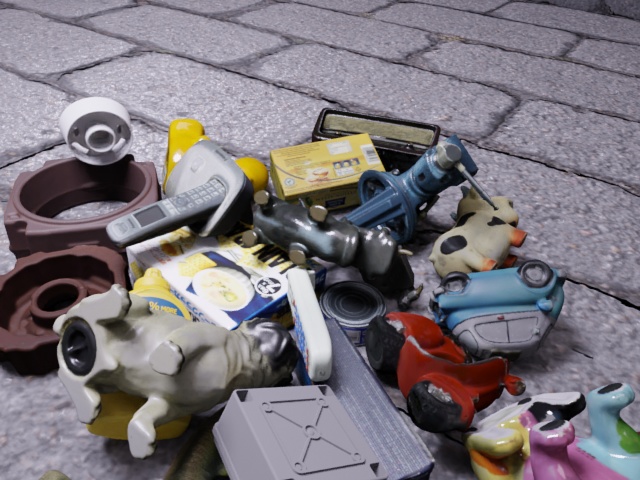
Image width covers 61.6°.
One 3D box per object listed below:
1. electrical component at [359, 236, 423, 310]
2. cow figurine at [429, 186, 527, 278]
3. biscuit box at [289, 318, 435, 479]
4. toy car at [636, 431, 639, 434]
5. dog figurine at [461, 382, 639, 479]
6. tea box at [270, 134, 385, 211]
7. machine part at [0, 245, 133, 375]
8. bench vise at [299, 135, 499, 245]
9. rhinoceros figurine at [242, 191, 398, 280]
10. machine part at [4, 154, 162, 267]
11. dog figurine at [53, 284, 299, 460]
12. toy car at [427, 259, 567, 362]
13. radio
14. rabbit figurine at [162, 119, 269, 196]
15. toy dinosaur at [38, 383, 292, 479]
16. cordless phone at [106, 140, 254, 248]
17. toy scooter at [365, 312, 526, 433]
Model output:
[{"bbox_3d":[0.090,0.041,0.695,0.078,0.102,0.045,-13,27,16],"label":"electrical component"},{"bbox_3d":[0.226,-0.007,0.778,0.127,0.085,0.195,33,47,24],"label":"cow figurine"},{"bbox_3d":[0.032,0.168,0.547,0.063,0.059,0.203,-15,41,-20],"label":"biscuit box"},{"bbox_3d":[0.325,0.249,0.438,0.053,0.089,0.202,-11,38,-11],"label":"toy car"},{"bbox_3d":[0.231,0.243,0.440,0.108,0.191,0.219,-15,75,-27],"label":"dog figurine"},{"bbox_3d":[0.011,-0.104,0.868,0.170,0.068,0.098,-12,59,-11],"label":"tea box"},{"bbox_3d":[-0.310,0.080,0.643,0.179,0.056,0.179,2,38,-1],"label":"machine part"},{"bbox_3d":[0.098,-0.050,0.748,0.241,0.128,0.224,-28,4,-20],"label":"bench vise"},{"bbox_3d":[-0.001,-0.002,0.647,0.191,0.073,0.112,17,-1,22],"label":"rhinoceros figurine"},{"bbox_3d":[-0.334,-0.045,0.781,0.201,0.087,0.202,-7,37,-13],"label":"machine part"},{"bbox_3d":[-0.129,0.102,0.517,0.172,0.121,0.190,37,17,23],"label":"dog figurine"},{"bbox_3d":[0.214,0.090,0.635,0.162,0.109,0.103,-6,61,1],"label":"toy car"},{"bbox_3d":[0.099,-0.172,0.989,0.230,0.073,0.131,10,38,9],"label":"radio"},{"bbox_3d":[-0.159,-0.108,0.858,0.173,0.121,0.162,8,26,-27],"label":"rabbit figurine"},{"bbox_3d":[-0.132,0.256,0.393,0.199,0.105,0.471,14,33,2],"label":"toy dinosaur"},{"bbox_3d":[-0.190,-0.050,0.691,0.184,0.088,0.147,-23,44,-26],"label":"cordless phone"},{"bbox_3d":[0.134,0.135,0.574,0.135,0.075,0.184,0,20,-17],"label":"toy scooter"}]
